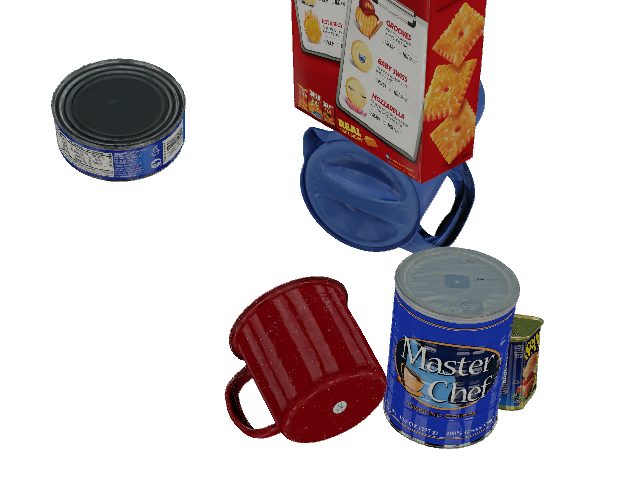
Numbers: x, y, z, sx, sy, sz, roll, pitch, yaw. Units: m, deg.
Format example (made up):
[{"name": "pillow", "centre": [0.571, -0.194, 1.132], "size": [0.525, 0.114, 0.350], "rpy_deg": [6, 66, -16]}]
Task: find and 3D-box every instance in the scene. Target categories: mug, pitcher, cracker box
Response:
[{"name": "mug", "centre": [-0.016, 0.092, 0.741], "size": [0.117, 0.081, 0.093], "rpy_deg": [-36, -35, 8]}, {"name": "pitcher", "centre": [0.096, -0.098, 1.144], "size": [0.145, 0.149, 0.242], "rpy_deg": [8, 38, 27]}, {"name": "cracker box", "centre": [0.052, -0.177, 0.852], "size": [0.072, 0.214, 0.164], "rpy_deg": [-27, 45, -30]}]

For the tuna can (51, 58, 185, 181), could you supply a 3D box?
[{"name": "tuna can", "centre": [-0.131, -0.079, 0.700], "size": [0.086, 0.086, 0.034], "rpy_deg": [0, -41, -6]}]

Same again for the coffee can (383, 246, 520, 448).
[{"name": "coffee can", "centre": [0.109, 0.091, 0.912], "size": [0.103, 0.140, 0.103], "rpy_deg": [2, 32, -1]}]

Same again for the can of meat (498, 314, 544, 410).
[{"name": "can of meat", "centre": [0.209, 0.133, 1.180], "size": [0.058, 0.084, 0.102], "rpy_deg": [6, 11, 23]}]
